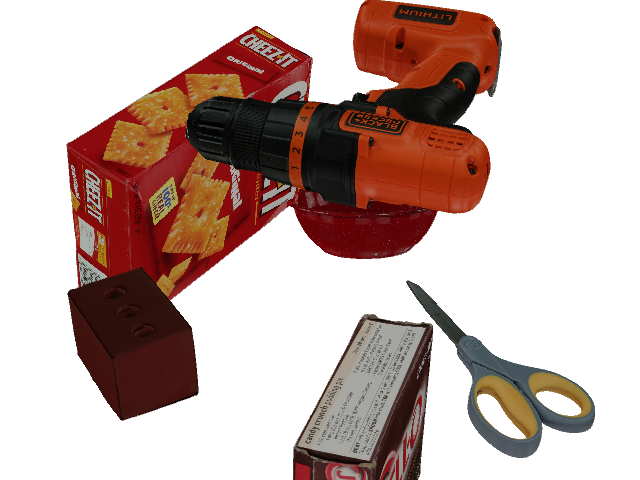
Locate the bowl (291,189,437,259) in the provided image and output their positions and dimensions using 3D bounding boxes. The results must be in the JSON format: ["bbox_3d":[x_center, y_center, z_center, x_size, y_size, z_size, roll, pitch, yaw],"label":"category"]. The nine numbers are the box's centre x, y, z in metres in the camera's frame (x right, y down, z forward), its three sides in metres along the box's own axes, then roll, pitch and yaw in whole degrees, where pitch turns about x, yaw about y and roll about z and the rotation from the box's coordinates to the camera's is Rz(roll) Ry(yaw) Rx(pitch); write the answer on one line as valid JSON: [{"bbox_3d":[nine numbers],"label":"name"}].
[{"bbox_3d":[0.046,-0.019,1.075,0.162,0.055,0.162,-2,14,0],"label":"bowl"}]

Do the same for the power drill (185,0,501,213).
[{"bbox_3d":[0.029,-0.090,0.677,0.184,0.057,0.187,13,40,15],"label":"power drill"}]

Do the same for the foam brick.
[{"bbox_3d":[-0.116,0.063,0.660,0.052,0.051,0.078,-18,37,-27],"label":"foam brick"}]

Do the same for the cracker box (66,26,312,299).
[{"bbox_3d":[-0.100,-0.051,0.861,0.072,0.164,0.213,33,50,23],"label":"cracker box"}]

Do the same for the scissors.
[{"bbox_3d":[0.130,0.084,0.775,0.096,0.016,0.202,0,31,-10],"label":"scissors"}]

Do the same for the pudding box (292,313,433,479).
[{"bbox_3d":[0.019,0.098,0.473,0.039,0.090,0.113,9,28,12],"label":"pudding box"}]
